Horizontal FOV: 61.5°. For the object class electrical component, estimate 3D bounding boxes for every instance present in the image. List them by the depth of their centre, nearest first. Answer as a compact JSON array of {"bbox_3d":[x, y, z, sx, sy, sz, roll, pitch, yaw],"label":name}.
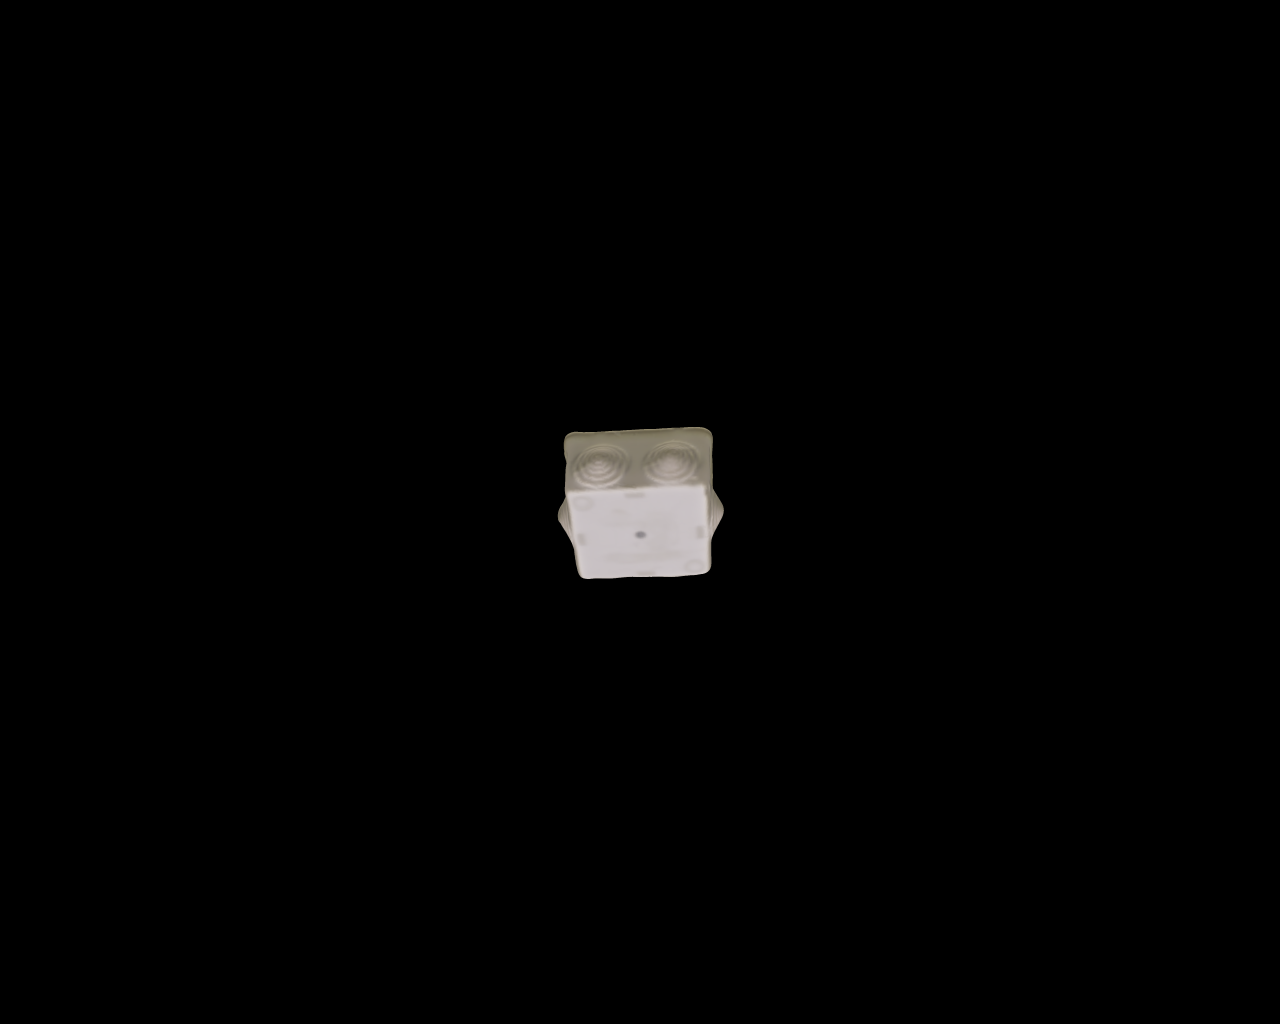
[{"bbox_3d":[0.001,-0.003,0.650,0.100,0.048,0.099,-2,-43,2],"label":"electrical component"}]
